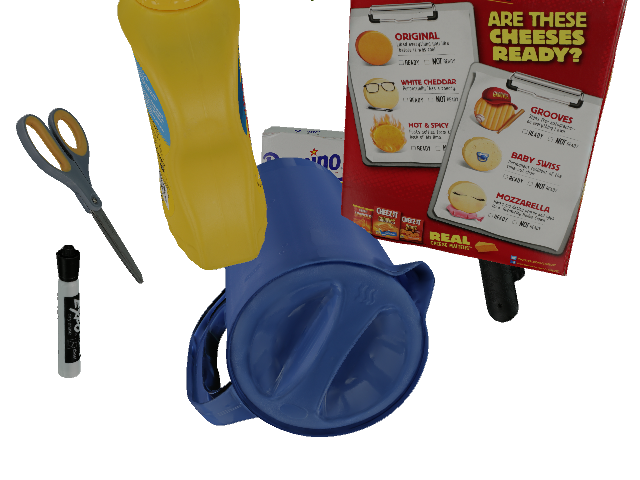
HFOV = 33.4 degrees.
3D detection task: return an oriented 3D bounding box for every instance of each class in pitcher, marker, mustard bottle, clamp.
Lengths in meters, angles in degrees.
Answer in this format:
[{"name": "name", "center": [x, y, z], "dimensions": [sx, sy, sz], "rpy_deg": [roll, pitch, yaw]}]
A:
[{"name": "pitcher", "center": [-0.020, 0.032, 0.794], "dimensions": [0.149, 0.145, 0.243], "rpy_deg": [6, 22, -12]}, {"name": "marker", "center": [-0.209, 0.059, 0.884], "dimensions": [0.020, 0.121, 0.020], "rpy_deg": [5, 27, -3]}, {"name": "mustard bottle", "center": [-0.065, -0.078, 0.544], "dimensions": [0.058, 0.096, 0.191], "rpy_deg": [-12, -40, -6]}, {"name": "clamp", "center": [0.139, -0.018, 0.885], "dimensions": [0.039, 0.171, 0.120], "rpy_deg": [-17, 20, 12]}]

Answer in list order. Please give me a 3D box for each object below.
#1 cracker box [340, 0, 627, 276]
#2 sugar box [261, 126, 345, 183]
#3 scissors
[{"name": "cracker box", "center": [0.103, -0.091, 0.704], "dimensions": [0.164, 0.214, 0.072], "rpy_deg": [12, 39, 12]}, {"name": "sugar box", "center": [-0.015, -0.025, 1.098], "dimensions": [0.093, 0.176, 0.048], "rpy_deg": [5, 16, 13]}, {"name": "scissors", "center": [-0.233, -0.055, 1.093], "dimensions": [0.016, 0.201, 0.096], "rpy_deg": [-25, 27, 27]}]
